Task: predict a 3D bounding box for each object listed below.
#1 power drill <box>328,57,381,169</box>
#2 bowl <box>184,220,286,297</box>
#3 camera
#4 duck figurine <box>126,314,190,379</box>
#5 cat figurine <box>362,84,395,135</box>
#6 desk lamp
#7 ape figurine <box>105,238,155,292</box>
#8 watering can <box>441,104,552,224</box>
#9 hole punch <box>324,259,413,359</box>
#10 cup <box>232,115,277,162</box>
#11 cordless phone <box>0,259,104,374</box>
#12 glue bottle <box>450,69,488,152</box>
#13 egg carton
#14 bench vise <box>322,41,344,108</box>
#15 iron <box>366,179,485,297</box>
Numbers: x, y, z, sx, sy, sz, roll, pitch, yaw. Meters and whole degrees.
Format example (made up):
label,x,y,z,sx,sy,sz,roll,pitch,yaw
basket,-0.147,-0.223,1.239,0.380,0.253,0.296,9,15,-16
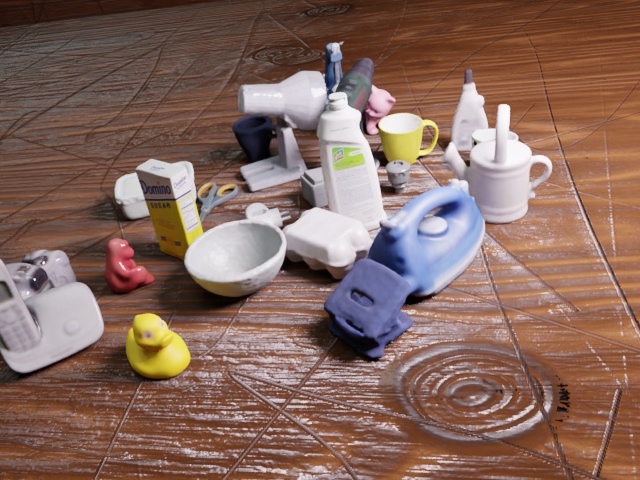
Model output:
label,x,y,z,sx,sy,sz,roll,pitch,yaw
power drill,0.071,-0.234,1.162,0.075,0.209,0.230,5,37,20
bowl,-0.132,0.041,0.938,0.167,0.075,0.167,-7,35,5
camera,-0.506,0.078,0.955,0.136,0.101,0.143,-4,35,9
duck figurine,-0.239,0.140,0.813,0.104,0.086,0.078,16,42,32
cat figurine,0.128,-0.318,1.347,0.067,0.118,0.127,-20,36,-14
desk lamp,-0.081,-0.235,1.196,0.203,0.214,0.117,-19,36,-13
ape figurine,-0.334,0.038,0.977,0.076,0.092,0.077,-19,36,-13
watering can,0.298,-0.133,0.974,0.173,0.194,0.101,-9,35,1
hole punch,0.067,0.093,0.800,0.101,0.091,0.108,-32,40,-29
cup,-0.134,-0.225,1.300,0.117,0.095,0.092,10,40,27
cordless phone,-0.415,0.092,0.839,0.148,0.185,0.093,-26,38,-21
glue bottle,0.308,-0.267,1.182,0.078,0.173,0.037,-2,36,12
egg carton,0.009,0.003,0.961,0.149,0.069,0.107,18,43,34
bench vise,0.023,-0.366,1.352,0.122,0.220,0.206,-26,38,-21
iron,0.177,-0.023,0.894,0.259,0.142,0.118,-34,41,-30
